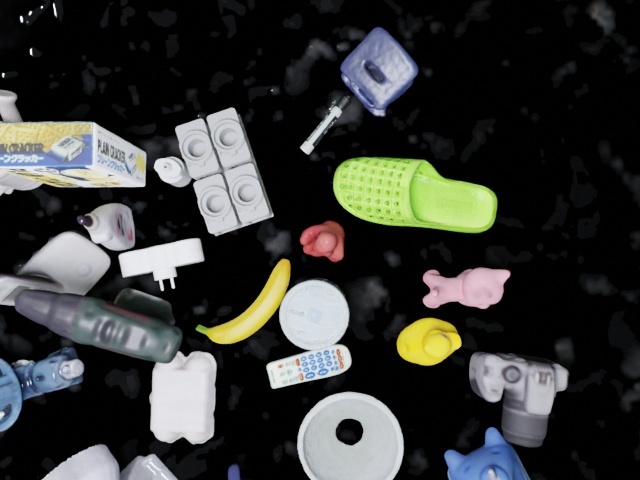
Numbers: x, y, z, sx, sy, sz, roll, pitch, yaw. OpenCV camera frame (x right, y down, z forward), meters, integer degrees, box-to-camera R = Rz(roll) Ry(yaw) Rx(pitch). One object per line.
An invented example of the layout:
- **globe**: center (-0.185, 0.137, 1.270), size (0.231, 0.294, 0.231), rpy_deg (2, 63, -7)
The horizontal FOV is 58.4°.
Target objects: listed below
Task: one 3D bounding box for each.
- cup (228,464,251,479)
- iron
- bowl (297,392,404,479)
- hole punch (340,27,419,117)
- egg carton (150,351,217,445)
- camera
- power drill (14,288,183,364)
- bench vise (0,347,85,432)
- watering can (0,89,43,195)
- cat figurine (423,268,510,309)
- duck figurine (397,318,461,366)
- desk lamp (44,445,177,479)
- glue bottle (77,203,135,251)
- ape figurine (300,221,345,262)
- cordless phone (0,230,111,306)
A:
- **cup**: center (-0.130, 0.409, 0.921), size (0.091, 0.095, 0.118), rpy_deg (-4, 88, 2)
- **iron**: center (0.301, 0.435, 0.886), size (0.118, 0.141, 0.258), rpy_deg (-29, 87, 0)
- **bowl**: center (0.050, 0.324, 0.929), size (0.167, 0.075, 0.167), rpy_deg (0, 88, 2)
- **hole punch**: center (0.096, -0.274, 0.941), size (0.101, 0.091, 0.108), rpy_deg (-42, 87, 0)
- **egg carton**: center (-0.223, 0.257, 0.941), size (0.107, 0.069, 0.150), rpy_deg (1, 88, 2)
- **camera**: center (0.316, 0.255, 0.912), size (0.143, 0.101, 0.137), rpy_deg (6, 88, 2)
- **power drill**: center (-0.313, 0.123, 0.879), size (0.229, 0.208, 0.076), rpy_deg (18, 88, 2)
- **bench vise**: center (-0.483, 0.218, 0.874), size (0.207, 0.219, 0.121), rpy_deg (-35, 87, 0)
- **watering can**: center (-0.515, -0.147, 0.900), size (0.101, 0.194, 0.173), rpy_deg (-6, 88, 2)
- **cat figurine**: center (0.233, 0.078, 0.912), size (0.127, 0.118, 0.067), rpy_deg (-5, 88, 1)
- **duck figurine**: center (0.179, 0.169, 0.926), size (0.104, 0.086, 0.077), rpy_deg (-11, 88, 1)
- **desk lamp**: center (-0.303, 0.401, 0.866), size (0.118, 0.213, 0.203), rpy_deg (-45, 87, 0)
- **glue bottle**: center (-0.339, -0.024, 0.902), size (0.037, 0.173, 0.078), rpy_deg (-11, 87, 1)
- **ape figurine**: center (0.009, 0.003, 0.933), size (0.076, 0.092, 0.078), rpy_deg (-42, 87, 0)
- **cordless phone**: center (-0.428, 0.051, 0.896), size (0.094, 0.185, 0.147), rpy_deg (42, 90, 3)
